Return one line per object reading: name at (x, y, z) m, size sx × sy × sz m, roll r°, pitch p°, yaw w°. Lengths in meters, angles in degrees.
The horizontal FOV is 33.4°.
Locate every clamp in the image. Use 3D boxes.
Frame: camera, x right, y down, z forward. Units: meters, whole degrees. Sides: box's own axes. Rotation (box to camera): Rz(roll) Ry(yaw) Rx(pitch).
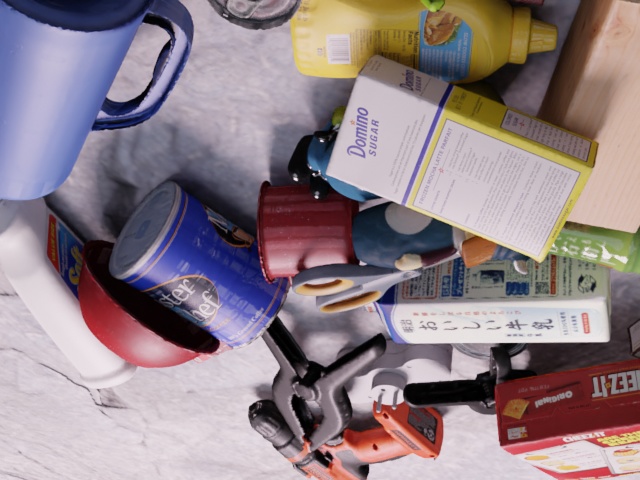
clamp at (0.165, 0.155, 1.092) m, size 0.120 × 0.039 × 0.171 m, roll -19°, pitch 150°, yaw 26°
clamp at (-0.017, 0.140, 1.118) m, size 0.165 × 0.036 × 0.210 m, roll 26°, pitch 136°, yaw 18°

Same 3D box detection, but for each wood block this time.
wood block at (0.222, -0.111, 0.781) m, size 0.091 × 0.090 × 0.206 m, roll 11°, pitch 139°, yaw 0°

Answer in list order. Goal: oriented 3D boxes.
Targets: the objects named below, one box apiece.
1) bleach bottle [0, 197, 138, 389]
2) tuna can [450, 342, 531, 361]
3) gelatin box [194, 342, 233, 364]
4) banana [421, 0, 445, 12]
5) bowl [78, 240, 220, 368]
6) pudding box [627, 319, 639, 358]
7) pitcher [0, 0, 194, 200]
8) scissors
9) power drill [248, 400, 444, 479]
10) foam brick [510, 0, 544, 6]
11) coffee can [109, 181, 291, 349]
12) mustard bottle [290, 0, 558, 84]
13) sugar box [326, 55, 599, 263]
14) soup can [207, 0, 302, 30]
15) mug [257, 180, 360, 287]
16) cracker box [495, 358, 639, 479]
bleach bottle at (-0.262, 0.036, 1.048) m, size 0.068 × 0.102 × 0.250 m, roll -14°, pitch 135°, yaw 19°
tuna can at (0.168, 0.082, 1.056) m, size 0.086 × 0.033 × 0.086 m, roll 7°, pitch 139°, yaw 5°
gelatin box at (-0.124, 0.092, 1.136) m, size 0.089 × 0.030 × 0.073 m, roll -24°, pitch 128°, yaw 34°
banana at (0.028, -0.242, 0.698) m, size 0.037 × 0.070 × 0.197 m, roll -40°, pitch 118°, yaw -9°
bowl at (-0.175, 0.072, 1.023) m, size 0.162 × 0.162 × 0.055 m, roll 34°, pitch 103°, yaw -25°
pudding box at (0.363, 0.086, 1.012) m, size 0.090 × 0.039 × 0.114 m, roll 25°, pitch 135°, yaw -14°
pitcher at (-0.211, -0.133, 0.830) m, size 0.149 × 0.144 × 0.243 m, roll 52°, pitch 142°, yaw 13°
scissors at (0.057, 0.022, 0.904) m, size 0.096 × 0.016 × 0.202 m, roll 16°, pitch 148°, yaw -39°
power drill at (0.033, 0.220, 1.229) m, size 0.188 × 0.057 × 0.184 m, roll -26°, pitch 127°, yaw 38°
foam brick at (0.123, -0.202, 0.729) m, size 0.078 × 0.053 × 0.051 m, roll 11°, pitch 140°, yaw 2°
coffee can at (-0.111, 0.025, 1.001) m, size 0.140 × 0.102 × 0.103 m, roll 35°, pitch 134°, yaw -25°
mustard bottle at (0.077, -0.155, 0.785) m, size 0.191 × 0.058 × 0.096 m, roll 6°, pitch 149°, yaw 7°
sugar box at (0.101, -0.059, 0.775) m, size 0.176 × 0.048 × 0.093 m, roll 25°, pitch 127°, yaw 7°
soup can at (-0.037, -0.201, 0.727) m, size 0.068 × 0.102 × 0.068 m, roll 7°, pitch 139°, yaw 6°
mug at (-0.006, 0.001, 0.958) m, size 0.081 × 0.093 × 0.117 m, roll -2°, pitch 121°, yaw 8°
cracker box at (0.288, 0.184, 1.067) m, size 0.164 × 0.072 × 0.213 m, roll -15°, pitch 153°, yaw 24°
